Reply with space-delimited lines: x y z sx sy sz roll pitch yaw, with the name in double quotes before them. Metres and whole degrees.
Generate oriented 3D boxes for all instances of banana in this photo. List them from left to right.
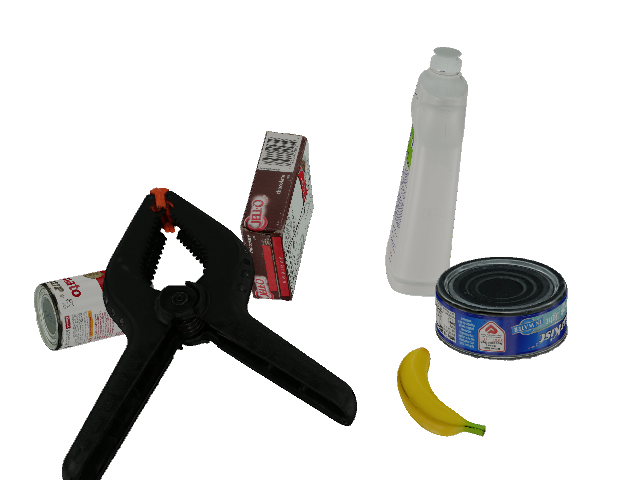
"banana" 0.126 0.180 1.262 0.069 0.037 0.198 10 21 -20

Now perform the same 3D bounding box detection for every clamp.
"clamp" -0.070 0.047 0.641 0.164 0.210 0.036 -9 -42 0

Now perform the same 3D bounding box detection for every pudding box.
"pudding box" -0.034 -0.020 0.887 0.039 0.113 0.090 7 -40 9

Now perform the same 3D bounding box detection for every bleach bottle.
"bleach bottle" 0.115 -0.073 1.105 0.068 0.251 0.102 3 29 -4

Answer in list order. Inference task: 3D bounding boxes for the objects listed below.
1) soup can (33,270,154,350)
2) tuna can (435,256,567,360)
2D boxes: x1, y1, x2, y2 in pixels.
"soup can" -0.221 0.065 1.046 0.102 0.068 0.069 -12 6 -32
"tuna can" 0.117 0.042 0.693 0.086 0.034 0.086 -4 23 1
